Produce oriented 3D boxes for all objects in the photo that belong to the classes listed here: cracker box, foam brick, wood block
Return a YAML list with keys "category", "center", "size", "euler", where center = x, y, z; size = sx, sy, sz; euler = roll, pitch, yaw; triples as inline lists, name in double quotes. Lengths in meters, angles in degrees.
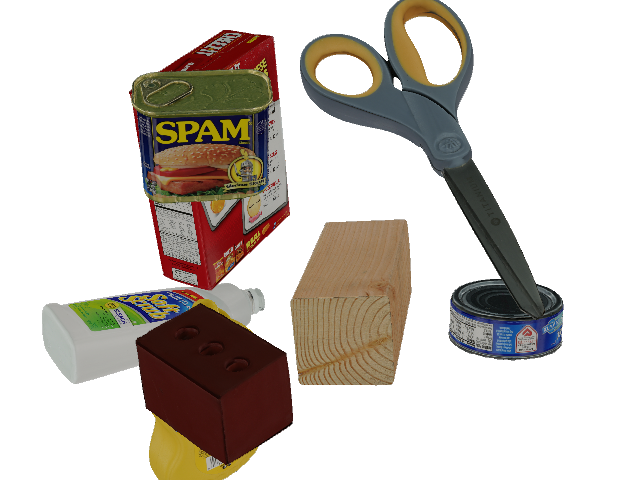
- category: "cracker box"
  center: [-0.107, -0.083, 1.085]
  size: [0.072, 0.214, 0.164]
  euler: [13, 37, 27]
- category: "foam brick"
  center: [-0.062, 0.082, 0.618]
  size: [0.078, 0.051, 0.052]
  euler: [25, 40, 37]
- category: "wood block"
  center: [0.036, 0.055, 1.051]
  size: [0.091, 0.090, 0.206]
  euler: [-1, 20, 10]

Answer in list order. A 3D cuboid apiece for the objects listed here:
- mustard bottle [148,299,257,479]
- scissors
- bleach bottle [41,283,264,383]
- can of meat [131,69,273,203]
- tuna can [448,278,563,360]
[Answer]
- category: "mustard bottle"
  center: [-0.087, 0.113, 0.814]
  size: [0.096, 0.192, 0.058]
  euler: [-25, 54, -25]
- category: "scissors"
  center: [0.040, -0.043, 0.498]
  size: [0.096, 0.201, 0.016]
  euler: [-6, -38, 4]
- category: "bleach bottle"
  center: [-0.183, 0.091, 1.227]
  size: [0.250, 0.068, 0.103]
  euler: [-13, 33, -31]
- category: "can of meat"
  center: [-0.087, -0.077, 0.801]
  size: [0.102, 0.084, 0.057]
  euler: [-3, 39, -7]
- category: "tuna can"
  center: [0.141, 0.058, 0.810]
  size: [0.086, 0.034, 0.086]
  euler: [0, 18, 0]
